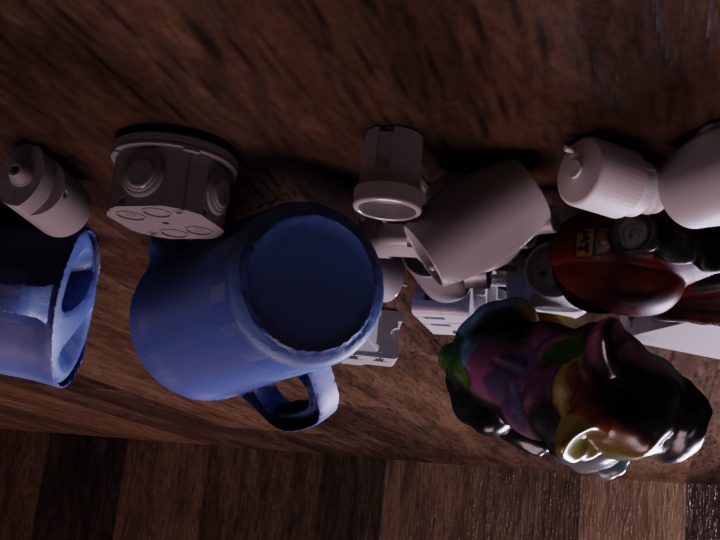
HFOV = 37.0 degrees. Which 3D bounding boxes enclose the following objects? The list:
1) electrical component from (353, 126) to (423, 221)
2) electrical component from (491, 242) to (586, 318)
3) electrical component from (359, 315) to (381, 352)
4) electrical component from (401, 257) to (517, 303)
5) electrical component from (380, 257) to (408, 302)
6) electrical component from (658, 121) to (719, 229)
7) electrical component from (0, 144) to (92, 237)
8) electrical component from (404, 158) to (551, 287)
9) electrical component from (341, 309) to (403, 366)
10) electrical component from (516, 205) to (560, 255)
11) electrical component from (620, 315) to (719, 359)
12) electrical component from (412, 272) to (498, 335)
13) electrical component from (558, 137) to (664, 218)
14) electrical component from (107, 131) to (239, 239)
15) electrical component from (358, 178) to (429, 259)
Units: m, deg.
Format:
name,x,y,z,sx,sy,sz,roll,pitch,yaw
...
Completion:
name,x,y,z,sx,sy,sz,roll,pitch,yaw
electrical component,0.018,-0.056,0.625,0.040,0.046,0.040,6,166,2
electrical component,0.137,0.009,0.834,0.079,0.043,0.077,2,165,18
electrical component,-0.030,0.043,1.018,0.100,0.048,0.099,3,165,11
electrical component,0.077,-0.005,0.801,0.079,0.044,0.077,2,165,15
electrical component,0.000,0.000,0.860,0.078,0.040,0.040,16,162,-35
electrical component,0.217,-0.048,0.579,0.079,0.044,0.077,12,164,-22
electrical component,-0.218,-0.054,0.731,0.043,0.043,0.081,4,165,8
electrical component,0.064,-0.036,0.657,0.044,0.077,0.079,60,175,-32
electrical component,-0.005,0.067,1.100,0.089,0.050,0.055,7,165,-2
electrical component,0.098,-0.030,0.699,0.062,0.043,0.043,-5,162,31
electrical component,0.284,0.028,0.811,0.150,0.061,0.089,11,164,-20
electrical component,0.082,0.022,0.892,0.056,0.050,0.089,2,165,17
electrical component,0.149,-0.049,0.613,0.078,0.040,0.040,13,164,-27
electrical component,-0.120,-0.053,0.682,0.080,0.051,0.080,6,166,1
electrical component,0.036,-0.030,0.730,0.064,0.042,0.081,4,165,22
